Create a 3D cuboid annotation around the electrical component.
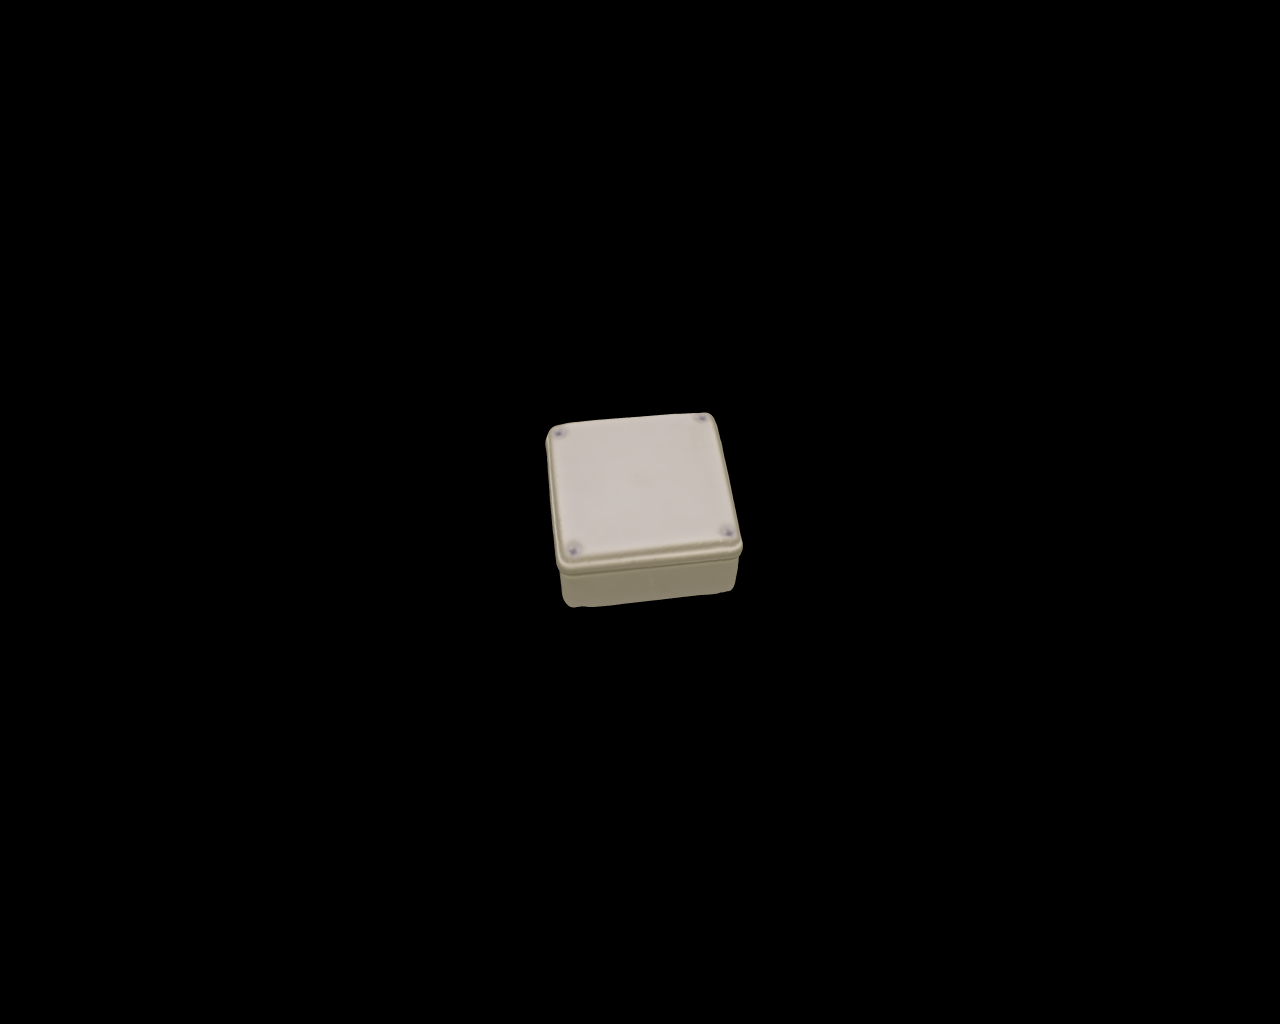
[{"bbox_3d":[0.001,-0.003,0.650,0.109,0.109,0.056,-5,-37,-4],"label":"electrical component"}]
